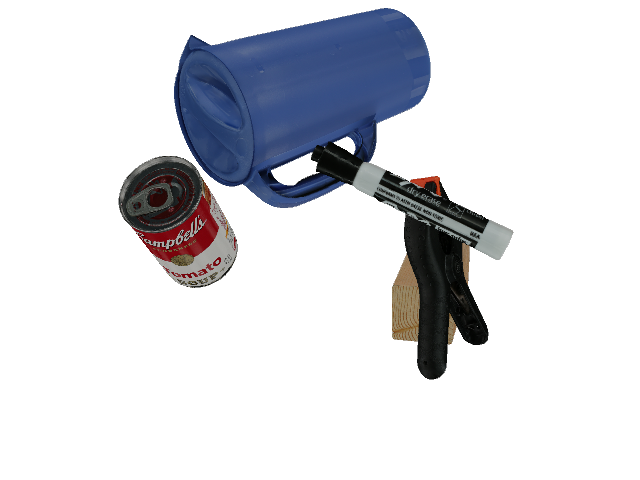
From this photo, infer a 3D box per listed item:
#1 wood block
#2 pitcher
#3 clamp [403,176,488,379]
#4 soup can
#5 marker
[{"bbox_3d":[0.170,0.070,1.620,0.091,0.090,0.206,4,22,13],"label":"wood block"},{"bbox_3d":[-0.006,-0.141,1.044,0.242,0.149,0.145,-23,32,-32],"label":"pitcher"},{"bbox_3d":[0.101,0.034,0.925,0.039,0.171,0.120,-12,14,26],"label":"clamp"},{"bbox_3d":[-0.113,-0.013,0.860,0.068,0.068,0.102,0,-28,14],"label":"soup can"},{"bbox_3d":[0.050,-0.024,0.601,0.121,0.020,0.020,26,3,6],"label":"marker"}]
